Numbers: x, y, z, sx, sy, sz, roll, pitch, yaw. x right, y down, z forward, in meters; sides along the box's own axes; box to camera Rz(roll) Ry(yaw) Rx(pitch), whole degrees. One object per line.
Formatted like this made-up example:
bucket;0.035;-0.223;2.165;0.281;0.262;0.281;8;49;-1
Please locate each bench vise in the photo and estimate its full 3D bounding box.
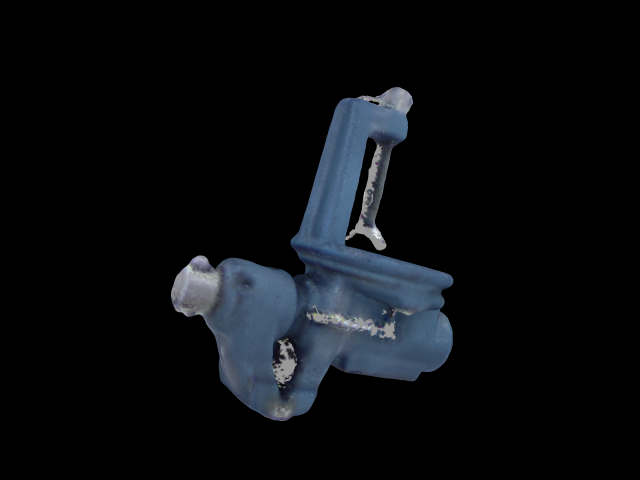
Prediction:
bench vise;0.012;0.002;0.392;0.121;0.220;0.208;6;9;42
